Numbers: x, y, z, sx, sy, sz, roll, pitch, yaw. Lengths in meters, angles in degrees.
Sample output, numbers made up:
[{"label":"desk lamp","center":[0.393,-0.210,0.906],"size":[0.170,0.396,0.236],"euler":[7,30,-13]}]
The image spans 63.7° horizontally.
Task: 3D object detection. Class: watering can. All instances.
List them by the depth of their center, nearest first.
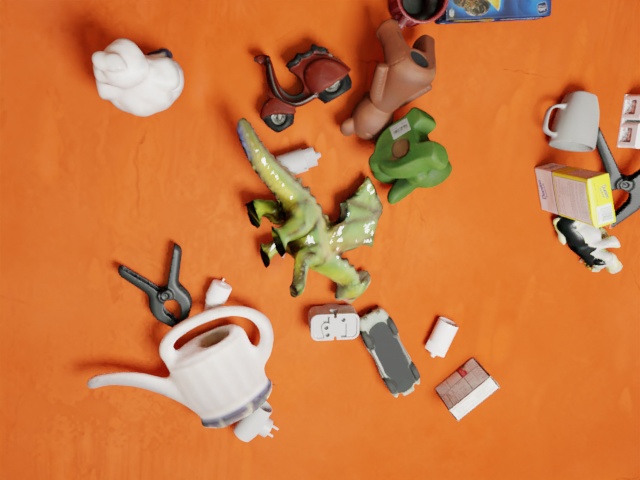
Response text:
[{"label":"watering can","center":[-0.238,0.261,0.983],"size":[0.348,0.105,0.222],"euler":[-26,105,-2]}]

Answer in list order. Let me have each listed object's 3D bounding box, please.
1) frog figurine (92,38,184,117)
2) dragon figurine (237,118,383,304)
[{"label":"frog figurine","center":[-0.297,-0.263,0.842],"size":[0.137,0.161,0.121],"euler":[-5,105,-6]},{"label":"dragon figurine","center":[0.003,-0.048,0.959],"size":[0.244,0.123,0.404],"euler":[-20,110,-23]}]
